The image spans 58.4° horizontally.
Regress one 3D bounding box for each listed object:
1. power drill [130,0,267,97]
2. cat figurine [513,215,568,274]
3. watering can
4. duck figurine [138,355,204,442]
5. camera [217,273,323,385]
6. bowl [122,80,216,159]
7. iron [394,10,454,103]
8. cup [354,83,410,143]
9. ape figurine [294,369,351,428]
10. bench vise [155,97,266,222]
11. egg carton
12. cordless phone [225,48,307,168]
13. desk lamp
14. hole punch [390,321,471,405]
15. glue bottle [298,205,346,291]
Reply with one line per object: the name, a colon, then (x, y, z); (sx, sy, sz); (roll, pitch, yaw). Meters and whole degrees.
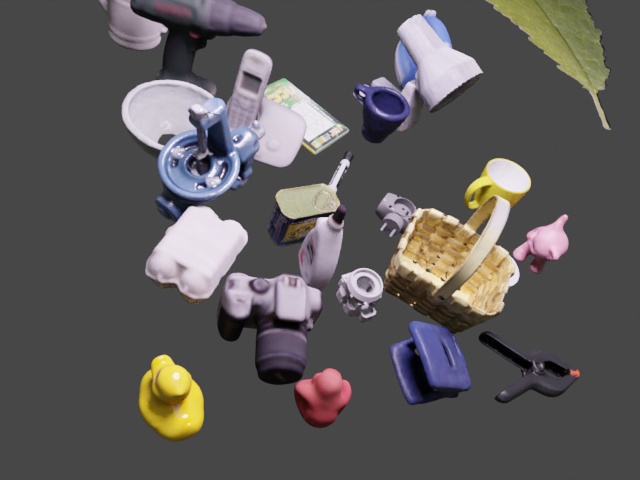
power drill: (-0.217, -0.343, 1.000); (0.229, 0.208, 0.075); (22, 51, -3)
cat figurine: (0.415, 0.000, 1.038); (0.067, 0.117, 0.128); (39, 52, 11)
watering can: (-0.344, -0.457, 1.046); (0.173, 0.194, 0.100); (-7, 58, -24)
duck figurine: (-0.179, 0.189, 0.701); (0.078, 0.086, 0.104); (-20, 64, -31)
camera: (-0.067, 0.119, 0.785); (0.143, 0.100, 0.137); (9, 53, -14)
bowl: (-0.245, -0.187, 0.961); (0.168, 0.074, 0.167); (10, 52, -13)
iron: (0.241, -0.429, 1.274); (0.119, 0.141, 0.258); (4, 54, -17)
cup: (0.106, -0.244, 1.118); (0.117, 0.095, 0.092); (34, 51, 7)
ape figurine: (0.007, 0.201, 0.757); (0.078, 0.092, 0.076); (21, 51, -4)
bench vise: (-0.164, -0.150, 0.870); (0.121, 0.219, 0.207); (26, 51, 0)
egg carton: (-0.179, 0.018, 0.838); (0.107, 0.069, 0.150); (27, 51, 1)
cordless phone: (-0.088, -0.222, 0.973); (0.147, 0.185, 0.094); (20, 51, -5)
desk lamp: (0.190, -0.313, 1.124); (0.118, 0.213, 0.203); (-32, 71, -35)
hole punch: (0.169, 0.174, 0.837); (0.101, 0.091, 0.108); (-3, 57, -22)
glue bottle: (0.008, 0.003, 0.851); (0.037, 0.173, 0.078); (-4, 56, -22)
